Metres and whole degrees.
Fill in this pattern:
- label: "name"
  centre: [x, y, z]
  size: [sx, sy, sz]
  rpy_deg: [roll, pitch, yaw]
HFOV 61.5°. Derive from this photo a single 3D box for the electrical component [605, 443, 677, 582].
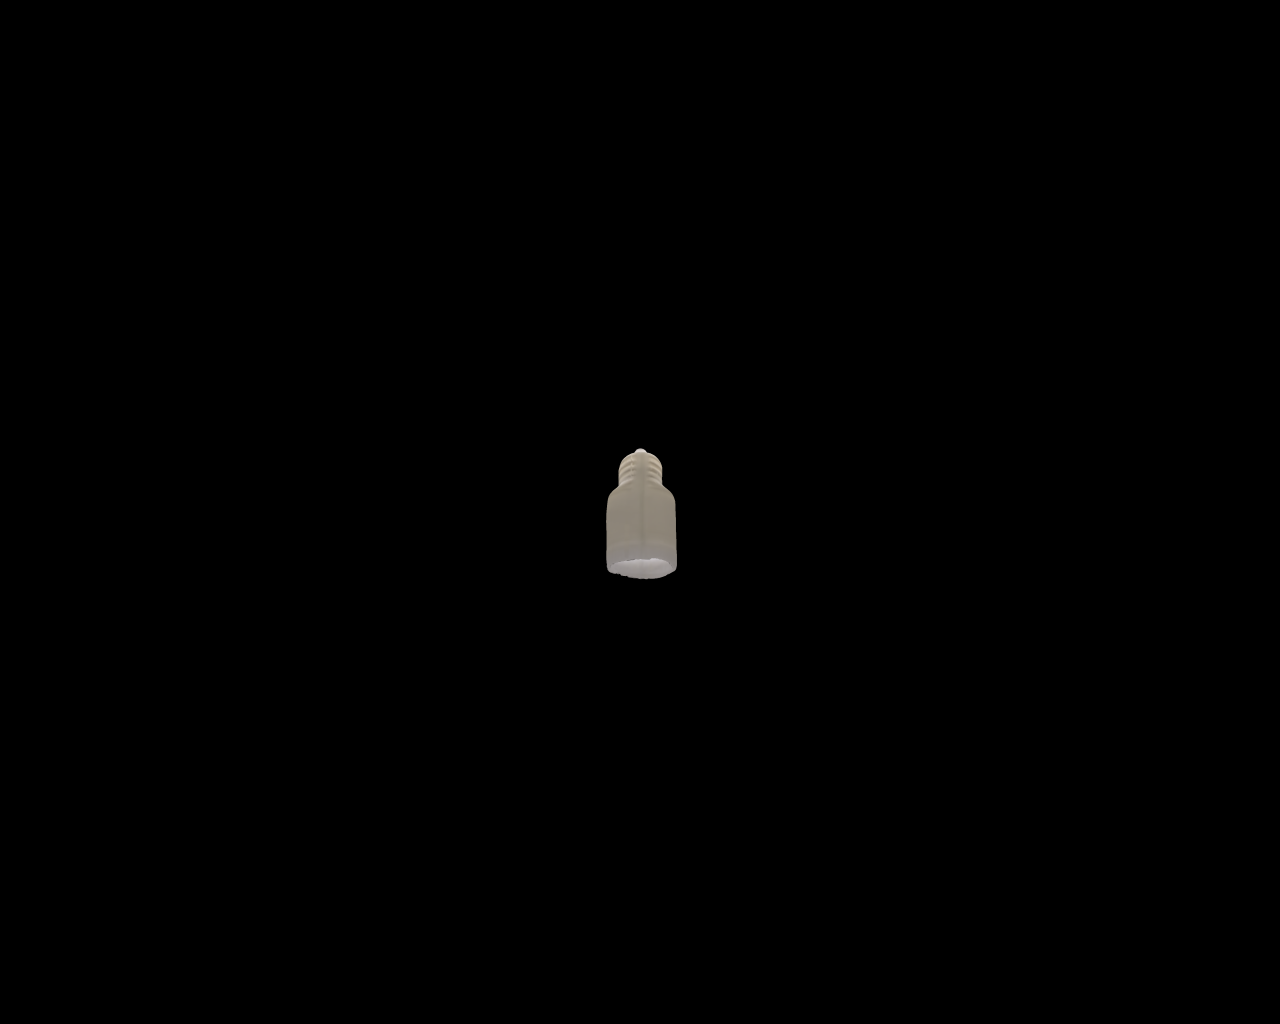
- label: "electrical component"
  centre: [0.001, -0.003, 0.650]
  size: [0.043, 0.081, 0.043]
  rpy_deg: [0, -19, 0]
